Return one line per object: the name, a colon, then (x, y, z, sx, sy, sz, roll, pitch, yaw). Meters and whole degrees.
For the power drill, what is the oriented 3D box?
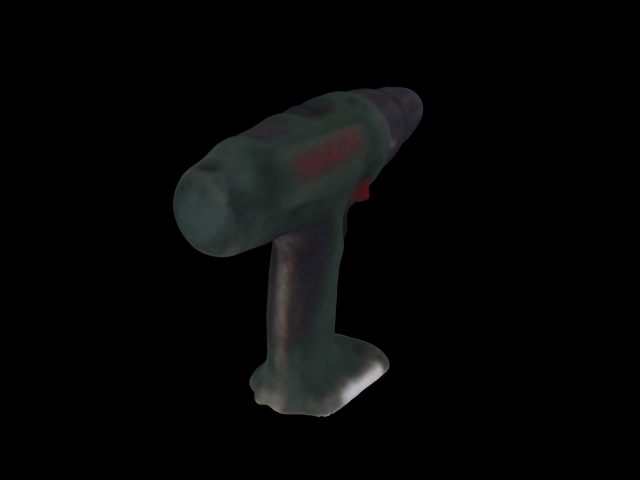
power drill: (0.004, 0.001, 0.400, 0.075, 0.208, 0.230, 11, 19, 34)
